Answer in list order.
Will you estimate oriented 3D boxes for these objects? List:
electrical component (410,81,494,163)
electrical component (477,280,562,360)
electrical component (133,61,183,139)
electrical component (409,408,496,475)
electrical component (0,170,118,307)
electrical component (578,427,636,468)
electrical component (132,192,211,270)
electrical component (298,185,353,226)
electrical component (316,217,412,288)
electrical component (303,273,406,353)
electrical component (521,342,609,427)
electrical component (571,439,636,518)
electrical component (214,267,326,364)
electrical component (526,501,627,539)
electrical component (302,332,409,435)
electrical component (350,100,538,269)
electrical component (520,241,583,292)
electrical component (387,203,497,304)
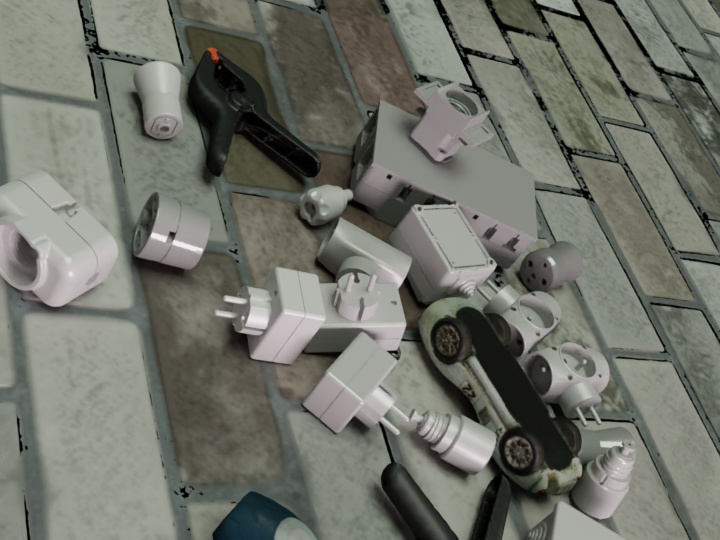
[{"bbox_3d":[0.087,-0.145,1.062,0.081,0.063,0.042,46,40,13],"label":"electrical component"},{"bbox_3d":[0.145,0.041,1.036,0.079,0.044,0.077,46,40,12],"label":"electrical component"},{"bbox_3d":[-0.184,-0.154,0.990,0.044,0.044,0.065,8,52,-30],"label":"electrical component"},{"bbox_3d":[0.076,0.138,0.893,0.078,0.040,0.040,29,40,-8],"label":"electrical component"},{"bbox_3d":[-0.239,-0.022,0.810,0.095,0.053,0.059,43,40,7],"label":"electrical component"},{"bbox_3d":[0.209,0.161,0.968,0.065,0.044,0.044,8,47,-24],"label":"electrical component"},{"bbox_3d":[-0.154,-0.030,0.881,0.047,0.055,0.055,19,42,-25],"label":"electrical component"},{"bbox_3d":[-0.029,-0.064,1.020,0.035,0.035,0.061,48,38,13],"label":"electrical component"},{"bbox_3d":[0.000,0.000,0.971,0.077,0.043,0.079,29,40,-9],"label":"electrical component"},{"bbox_3d":[-0.004,0.028,0.899,0.083,0.075,0.047,0,50,-15],"label":"electrical component"},{"bbox_3d":[0.200,0.112,1.006,0.077,0.044,0.079,1,51,-36],"label":"electrical component"},{"bbox_3d":[0.215,0.179,0.930,0.040,0.078,0.040,18,29,-11],"label":"electrical component"},{"bbox_3d":[-0.078,0.034,0.863,0.077,0.065,0.047,12,46,-28],"label":"electrical component"},{"bbox_3d":[0.175,0.247,0.853,0.100,0.048,0.099,31,40,-6],"label":"electrical component"},{"bbox_3d":[0.006,0.103,0.872,0.077,0.047,0.065,40,39,4],"label":"electrical component"},{"bbox_3d":[0.085,-0.083,1.101,0.186,0.060,0.105,24,41,-15],"label":"electrical component"},{"bbox_3d":[0.199,-0.003,1.117,0.055,0.045,0.045,-19,64,-45],"label":"electrical component"},{"bbox_3d":[0.078,-0.008,1.022,0.062,0.061,0.096,-5,55,-40],"label":"electrical component"}]
